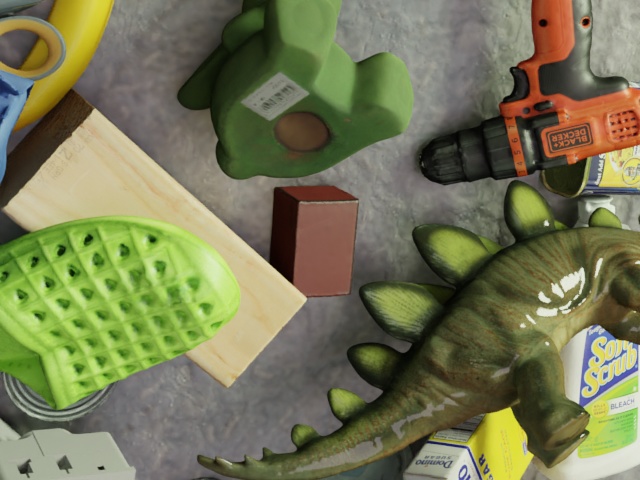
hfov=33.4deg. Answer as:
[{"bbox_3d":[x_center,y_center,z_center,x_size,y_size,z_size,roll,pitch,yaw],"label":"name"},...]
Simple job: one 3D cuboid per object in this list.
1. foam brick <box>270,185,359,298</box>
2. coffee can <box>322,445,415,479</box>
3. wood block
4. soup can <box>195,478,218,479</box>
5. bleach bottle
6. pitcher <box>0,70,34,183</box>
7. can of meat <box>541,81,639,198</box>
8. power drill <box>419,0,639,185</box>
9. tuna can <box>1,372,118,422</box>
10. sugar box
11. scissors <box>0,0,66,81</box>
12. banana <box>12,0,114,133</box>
[{"bbox_3d":[-0.005,0.001,0.822,0.051,0.053,0.078,-2,106,-24],"label":"foam brick"},{"bbox_3d":[0.042,0.246,0.888,0.102,0.103,0.140,-21,113,-17],"label":"coffee can"},{"bbox_3d":[-0.120,0.000,0.750,0.090,0.091,0.206,-48,118,-3],"label":"wood block"},{"bbox_3d":[-0.079,0.240,0.833,0.068,0.102,0.068,-7,108,-22],"label":"soup can"},{"bbox_3d":[0.239,0.086,0.952,0.102,0.068,0.251,-10,106,-19],"label":"bleach bottle"},{"bbox_3d":[-0.304,-0.077,0.619,0.242,0.145,0.149,25,95,-16],"label":"pitcher"},{"bbox_3d":[0.243,-0.087,0.905,0.083,0.058,0.102,0,105,-26],"label":"can of meat"},{"bbox_3d":[0.152,-0.142,0.827,0.184,0.057,0.187,-13,106,10],"label":"power drill"},{"bbox_3d":[-0.189,0.087,0.777,0.086,0.034,0.086,-7,108,-22],"label":"tuna can"},{"bbox_3d":[0.131,0.182,0.889,0.176,0.048,0.093,-44,127,-51],"label":"sugar box"},{"bbox_3d":[-0.251,-0.123,0.677,0.201,0.016,0.096,-25,106,-4],"label":"scissors"},{"bbox_3d":[-0.172,-0.163,0.712,0.069,0.037,0.198,9,100,-7],"label":"banana"}]
